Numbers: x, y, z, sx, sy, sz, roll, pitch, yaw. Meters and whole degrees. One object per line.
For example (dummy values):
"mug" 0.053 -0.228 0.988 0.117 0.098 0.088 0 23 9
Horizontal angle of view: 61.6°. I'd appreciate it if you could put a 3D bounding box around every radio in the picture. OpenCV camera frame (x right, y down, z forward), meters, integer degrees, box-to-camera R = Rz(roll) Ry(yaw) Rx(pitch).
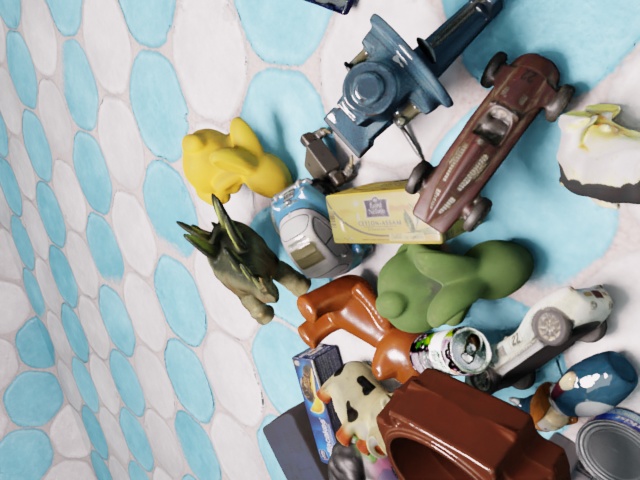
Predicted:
"radio" -0.008 0.420 0.998 0.131 0.073 0.229 -41 74 48

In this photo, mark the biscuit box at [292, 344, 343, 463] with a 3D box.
"biscuit box" 0.016 0.283 0.920 0.059 0.063 0.202 -8 100 49

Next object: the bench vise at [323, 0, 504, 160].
"bench vise" 0.108 -0.187 0.574 0.240 0.223 0.129 -42 77 16

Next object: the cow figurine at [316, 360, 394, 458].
"cow figurine" 0.079 0.246 0.790 0.127 0.085 0.195 -56 26 7

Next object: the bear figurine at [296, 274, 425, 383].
"bear figurine" 0.071 0.144 0.761 0.196 0.132 0.120 49 155 28

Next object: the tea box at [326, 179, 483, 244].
"tea box" 0.102 -0.038 0.671 0.170 0.098 0.068 -2 104 45

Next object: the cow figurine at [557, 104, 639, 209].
"cow figurine" 0.298 -0.062 0.475 0.168 0.068 0.098 25 128 42

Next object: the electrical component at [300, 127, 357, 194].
"electrical component" 0.012 -0.113 0.779 0.102 0.045 0.078 53 165 21

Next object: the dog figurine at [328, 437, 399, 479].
"dog figurine" 0.131 0.390 0.816 0.219 0.108 0.191 -5 99 43

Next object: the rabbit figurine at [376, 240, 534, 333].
"rabbit figurine" 0.155 0.039 0.627 0.170 0.159 0.121 -22 80 34

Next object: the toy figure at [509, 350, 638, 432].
"toy figure" 0.276 0.176 0.601 0.064 0.058 0.154 38 132 2

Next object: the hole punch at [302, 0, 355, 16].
"hole punch" 0.000 -0.355 0.671 0.142 0.092 0.115 36 99 35

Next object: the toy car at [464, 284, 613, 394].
"toy car" 0.239 0.118 0.604 0.201 0.073 0.056 -58 41 43

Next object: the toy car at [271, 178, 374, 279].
"toy car" -0.002 -0.002 0.754 0.109 0.103 0.161 -27 116 28

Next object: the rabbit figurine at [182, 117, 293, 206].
"rabbit figurine" -0.125 -0.125 0.862 0.173 0.122 0.162 21 157 14

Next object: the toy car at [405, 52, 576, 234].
"toy car" 0.167 -0.099 0.542 0.089 0.053 0.202 38 93 15

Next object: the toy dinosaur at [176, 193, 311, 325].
"toy dinosaur" -0.117 0.032 0.807 0.198 0.105 0.472 47 170 -26

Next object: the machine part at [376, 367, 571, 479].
"machine part" 0.170 0.259 0.606 0.202 0.087 0.200 19 139 47
